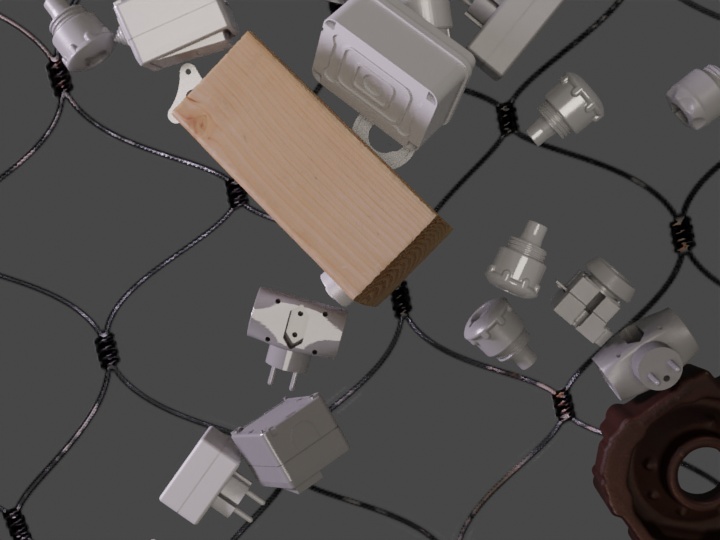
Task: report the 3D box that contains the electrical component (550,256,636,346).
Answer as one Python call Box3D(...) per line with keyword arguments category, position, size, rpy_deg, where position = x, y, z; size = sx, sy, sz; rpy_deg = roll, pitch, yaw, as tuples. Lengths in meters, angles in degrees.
Box3D(category="electrical component", position=(0.195, 0.022, 0.894), size=(0.066, 0.048, 0.055), rpy_deg=(40, 103, -3))

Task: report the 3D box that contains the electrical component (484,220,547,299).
Box3D(category="electrical component", position=(0.135, -0.010, 0.893), size=(0.048, 0.048, 0.062), rpy_deg=(25, 89, -1))

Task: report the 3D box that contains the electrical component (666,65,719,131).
Box3D(category="electrical component", position=(0.285, -0.146, 0.875), size=(0.062, 0.043, 0.043), rpy_deg=(-38, 94, 3))

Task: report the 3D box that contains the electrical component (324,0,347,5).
Box3D(category="electrical component", position=(0.005, -0.252, 0.869), size=(0.079, 0.043, 0.077), rpy_deg=(14, 96, 0))

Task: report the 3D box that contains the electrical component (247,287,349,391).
Box3D(category="electrical component", position=(-0.057, 0.062, 0.904), size=(0.077, 0.043, 0.079), rpy_deg=(15, 96, -1))

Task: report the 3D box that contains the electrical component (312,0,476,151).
Box3D(category="electrical component", position=(0.026, -0.160, 0.847), size=(0.113, 0.078, 0.057), rpy_deg=(38, 60, 9))

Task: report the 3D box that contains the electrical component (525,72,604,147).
Box3D(category="electrical component", position=(0.164, -0.127, 0.880), size=(0.062, 0.048, 0.048), rpy_deg=(-40, 94, 12))

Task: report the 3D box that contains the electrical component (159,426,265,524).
Box3D(category="electrical component", position=(-0.118, 0.185, 0.916), size=(0.077, 0.047, 0.065), rpy_deg=(35, 96, -1))

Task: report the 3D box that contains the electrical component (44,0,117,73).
Box3D(category="electrical component", position=(-0.234, -0.197, 0.881), size=(0.048, 0.048, 0.062), rpy_deg=(-37, 87, 5))

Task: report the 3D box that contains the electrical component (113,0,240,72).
Box3D(category="electrical component", position=(-0.151, -0.196, 0.869), size=(0.096, 0.061, 0.061), rpy_deg=(-23, 95, 3))

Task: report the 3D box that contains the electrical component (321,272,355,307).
Box3D(category="electrical component", position=(0.000, 0.000, 0.898), size=(0.065, 0.044, 0.044), rpy_deg=(-38, 94, 9))

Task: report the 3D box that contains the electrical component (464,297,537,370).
Box3D(category="electrical component", position=(0.122, 0.057, 0.900), size=(0.048, 0.048, 0.062), rpy_deg=(-44, 100, 5))

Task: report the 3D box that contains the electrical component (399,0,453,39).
Box3D(category="electrical component", position=(0.056, -0.195, 0.876), size=(0.040, 0.040, 0.078), rpy_deg=(-9, 96, 2))

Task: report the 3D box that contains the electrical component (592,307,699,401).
Box3D(category="electrical component", position=(0.239, 0.074, 0.881), size=(0.077, 0.079, 0.043), rpy_deg=(-34, 104, 4))

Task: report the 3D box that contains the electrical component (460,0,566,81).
Box3D(category="electrical component", position=(0.110, -0.210, 0.870), size=(0.076, 0.047, 0.083), rpy_deg=(39, 95, -2))

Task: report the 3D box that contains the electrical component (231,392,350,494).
Box3D(category="electrical component", position=(-0.059, 0.145, 0.891), size=(0.062, 0.096, 0.061), rpy_deg=(-32, 95, -25))
